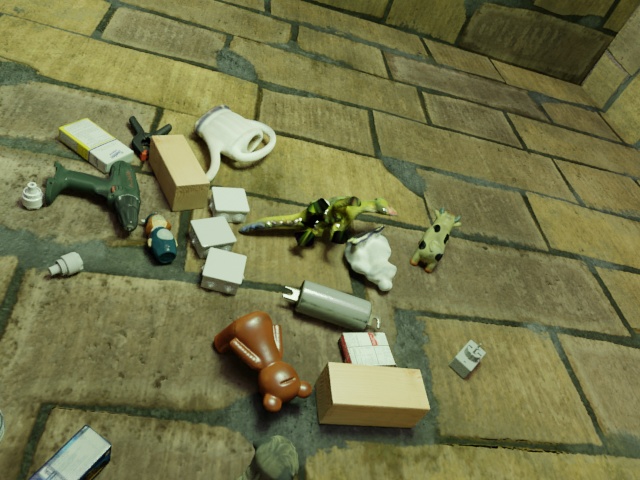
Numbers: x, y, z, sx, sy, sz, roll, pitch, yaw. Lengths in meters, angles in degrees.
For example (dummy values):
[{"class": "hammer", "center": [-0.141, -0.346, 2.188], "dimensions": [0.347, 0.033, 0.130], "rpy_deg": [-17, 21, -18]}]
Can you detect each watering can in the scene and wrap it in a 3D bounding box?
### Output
[{"class": "watering can", "center": [-0.280, -0.292, 1.516], "dimensions": [0.226, 0.101, 0.354], "rpy_deg": [34, 42, 14]}]

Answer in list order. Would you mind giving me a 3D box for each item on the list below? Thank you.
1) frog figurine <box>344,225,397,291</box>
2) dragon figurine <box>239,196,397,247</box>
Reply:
[{"class": "frog figurine", "center": [0.141, 0.057, 1.361], "dimensions": [0.139, 0.121, 0.159], "rpy_deg": [-28, 97, -53]}, {"class": "dragon figurine", "center": [0.004, -0.071, 1.406], "dimensions": [0.410, 0.121, 0.245], "rpy_deg": [-2, 13, 8]}]
